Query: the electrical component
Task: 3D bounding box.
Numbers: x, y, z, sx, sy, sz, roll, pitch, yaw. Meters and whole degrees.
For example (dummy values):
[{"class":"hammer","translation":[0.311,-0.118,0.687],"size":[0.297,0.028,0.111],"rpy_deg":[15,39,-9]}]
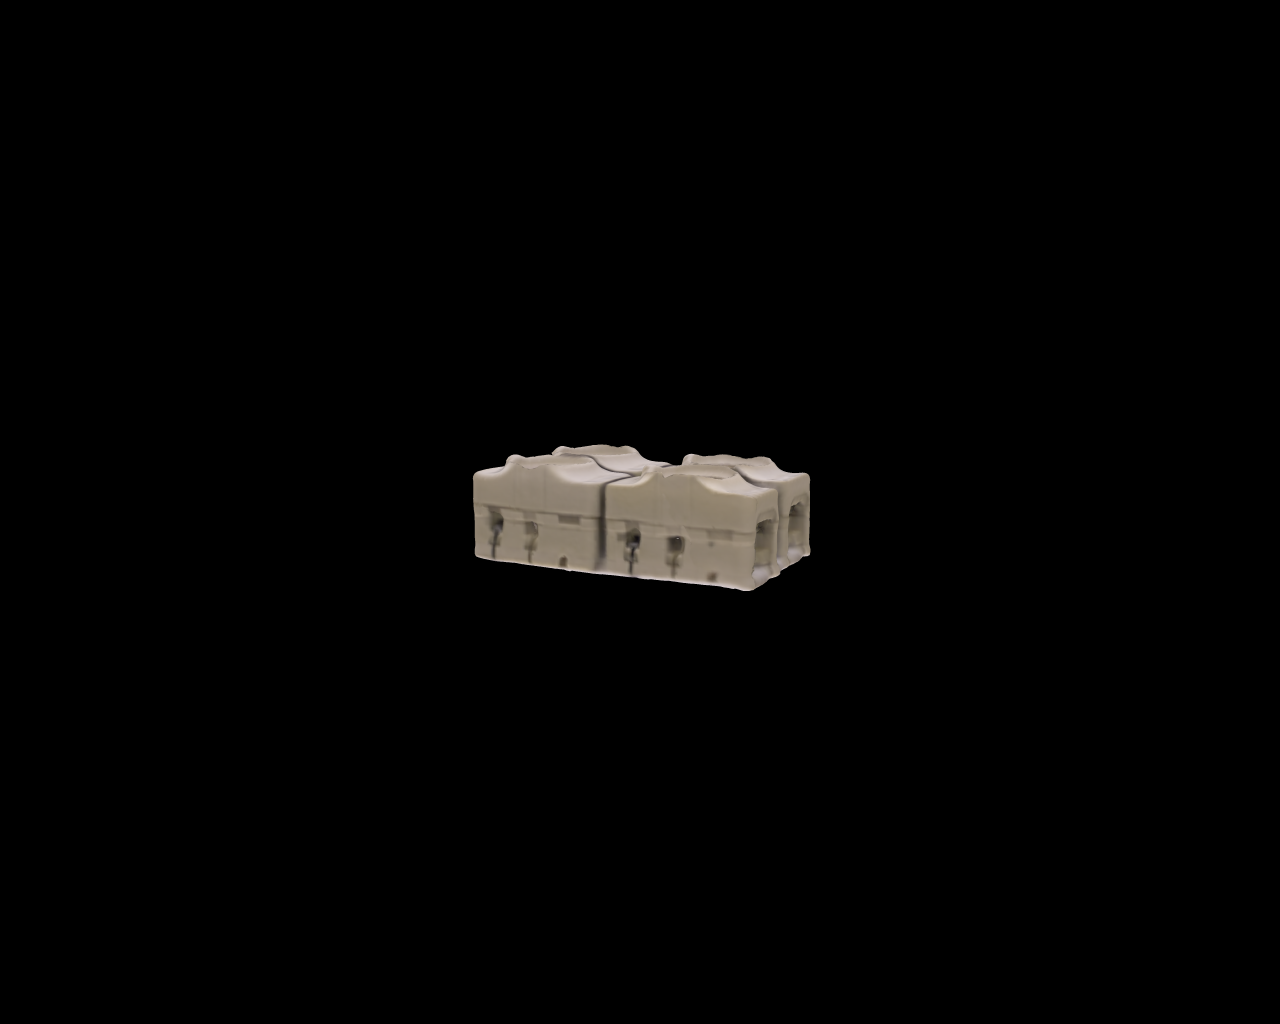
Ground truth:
[{"class":"electrical component","translation":[0.001,-0.003,0.650],"size":[0.186,0.060,0.105],"rpy_deg":[6,12,28]}]
